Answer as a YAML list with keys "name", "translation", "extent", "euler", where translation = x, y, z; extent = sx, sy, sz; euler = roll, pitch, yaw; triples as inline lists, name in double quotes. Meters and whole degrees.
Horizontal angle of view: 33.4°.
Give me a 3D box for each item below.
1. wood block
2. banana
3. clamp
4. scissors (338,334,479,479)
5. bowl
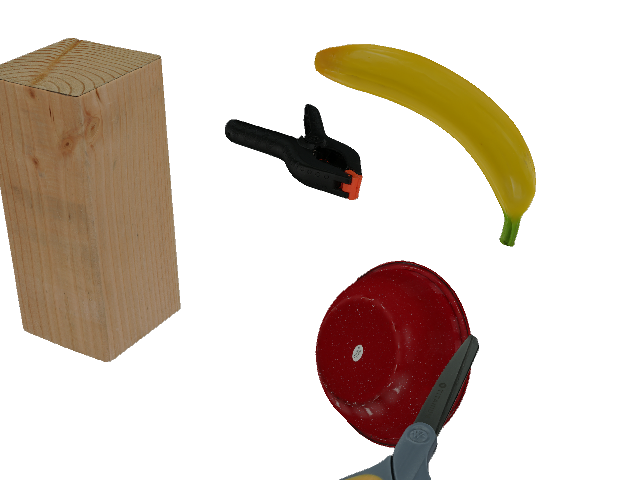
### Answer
- name: "wood block"
  translation: [-0.168, -0.029, 0.774]
  extent: [0.090, 0.206, 0.090]
  euler: [16, 33, 28]
- name: "banana"
  translation: [0.087, -0.084, 0.754]
  extent: [0.198, 0.070, 0.037]
  euler: [43, 8, -1]
- name: "clamp"
  translation: [-0.022, -0.095, 1.136]
  extent: [0.120, 0.039, 0.172]
  euler: [-15, 38, -23]
- name: "scissors"
  translation: [0.065, 0.122, 0.576]
  extent: [0.096, 0.016, 0.201]
  euler: [25, 45, 33]
- name: "bowl"
  translation: [0.048, 0.095, 0.907]
  extent: [0.162, 0.162, 0.055]
  euler: [0, -7, 44]
